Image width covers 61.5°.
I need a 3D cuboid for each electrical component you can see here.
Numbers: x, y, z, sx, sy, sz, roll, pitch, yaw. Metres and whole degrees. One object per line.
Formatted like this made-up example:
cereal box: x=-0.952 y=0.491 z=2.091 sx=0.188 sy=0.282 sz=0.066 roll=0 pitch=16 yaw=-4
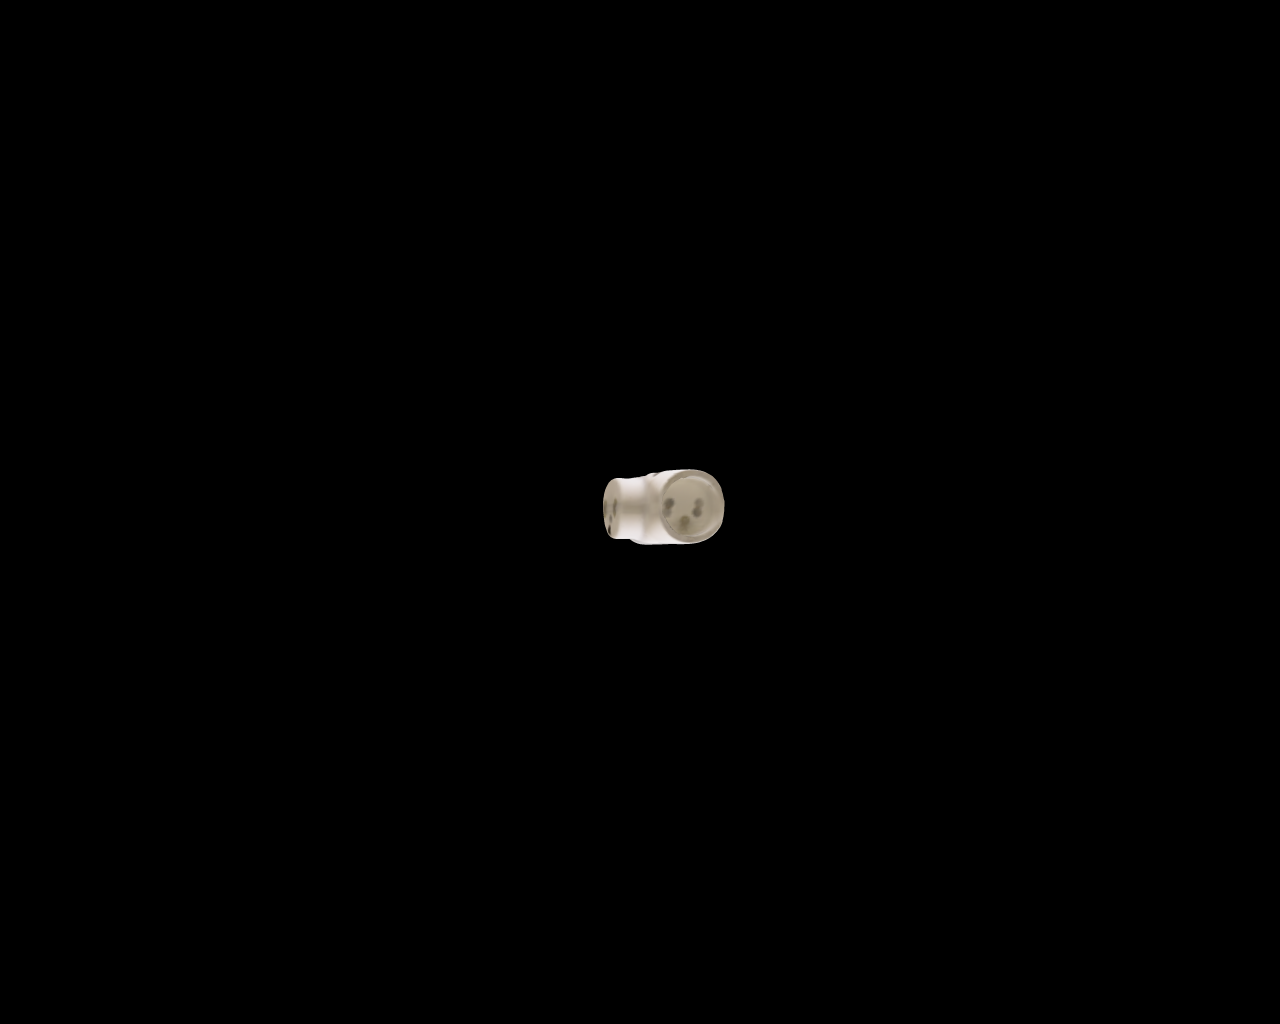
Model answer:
electrical component: x=0.001 y=-0.003 z=0.650 sx=0.079 sy=0.044 sz=0.077 roll=1 pitch=-2 yaw=-19
